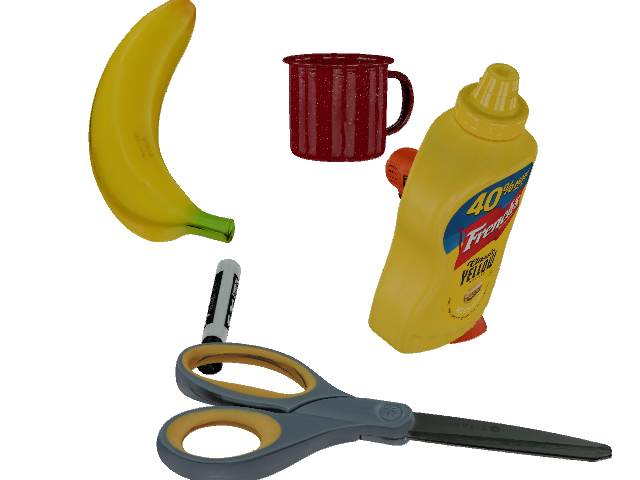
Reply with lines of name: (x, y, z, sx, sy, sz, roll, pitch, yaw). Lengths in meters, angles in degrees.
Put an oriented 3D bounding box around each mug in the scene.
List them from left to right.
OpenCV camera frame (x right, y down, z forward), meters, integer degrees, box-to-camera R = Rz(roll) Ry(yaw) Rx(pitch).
mug: (0.026, -0.114, 0.902, 0.117, 0.081, 0.093, -7, 17, -25)

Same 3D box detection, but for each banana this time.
banana: (-0.094, -0.066, 0.591, 0.069, 0.198, 0.037, -4, -39, -12)

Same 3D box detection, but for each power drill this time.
power drill: (0.133, 0.008, 1.106, 0.057, 0.188, 0.185, -14, 26, -22)

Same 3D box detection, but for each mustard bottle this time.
mustard bottle: (0.086, -0.022, 0.645, 0.096, 0.192, 0.058, -27, 53, -35)

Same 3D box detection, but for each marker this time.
marker: (-0.074, 0.055, 0.777, 0.020, 0.020, 0.121, 0, 33, 4)

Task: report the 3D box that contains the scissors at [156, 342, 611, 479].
scissors: (0.016, 0.089, 0.466, 0.202, 0.016, 0.096, 15, 34, 22)
